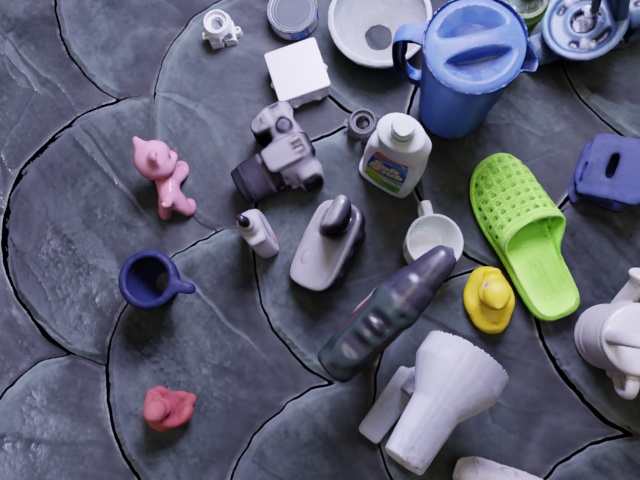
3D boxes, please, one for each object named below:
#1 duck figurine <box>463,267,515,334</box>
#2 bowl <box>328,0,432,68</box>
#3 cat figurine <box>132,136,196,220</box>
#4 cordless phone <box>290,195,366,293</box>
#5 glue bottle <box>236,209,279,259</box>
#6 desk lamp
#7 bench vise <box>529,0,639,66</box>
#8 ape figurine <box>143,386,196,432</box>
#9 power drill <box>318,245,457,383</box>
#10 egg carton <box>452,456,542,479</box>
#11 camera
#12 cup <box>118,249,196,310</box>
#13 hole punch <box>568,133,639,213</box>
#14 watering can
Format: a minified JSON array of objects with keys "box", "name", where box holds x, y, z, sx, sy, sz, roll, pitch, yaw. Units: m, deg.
[{"box":[0.261,0.090,0.865,0.077,0.086,0.104,-4,82,4],"name":"duck figurine"},{"box":[0.098,-0.351,0.940,0.167,0.075,0.167,-1,83,5],"name":"bowl"},{"box":[-0.254,-0.103,0.915,0.067,0.118,0.128,-15,82,3],"name":"cat figurine"},{"box":[0.008,0.003,0.846,0.094,0.185,0.148,21,85,7],"name":"cordless phone"},{"box":[-0.101,-0.017,0.863,0.037,0.173,0.078,-29,81,1],"name":"glue bottle"},{"box":[0.150,0.230,0.791,0.118,0.213,0.203,35,87,8],"name":"desk lamp"},{"box":[0.425,-0.352,0.841,0.207,0.220,0.121,-34,81,0],"name":"bench vise"},{"box":[-0.241,0.261,0.880,0.076,0.092,0.078,-42,81,-1],"name":"ape figurine"},{"box":[0.095,0.102,0.815,0.075,0.208,0.230,44,88,9],"name":"power drill"},{"box":[0.261,0.383,0.835,0.150,0.069,0.107,15,84,6],"name":"egg carton"},{"box":[-0.079,-0.131,0.913,0.137,0.101,0.143,-29,81,1],"name":"camera"},{"box":[-0.243,0.067,0.903,0.117,0.095,0.092,10,84,6],"name":"cup"},{"box":[0.446,-0.103,0.873,0.101,0.091,0.109,20,85,7],"name":"hole punch"},{"box":[0.432,0.129,0.791,0.101,0.194,0.173,-15,82,3],"name":"watering can"}]
